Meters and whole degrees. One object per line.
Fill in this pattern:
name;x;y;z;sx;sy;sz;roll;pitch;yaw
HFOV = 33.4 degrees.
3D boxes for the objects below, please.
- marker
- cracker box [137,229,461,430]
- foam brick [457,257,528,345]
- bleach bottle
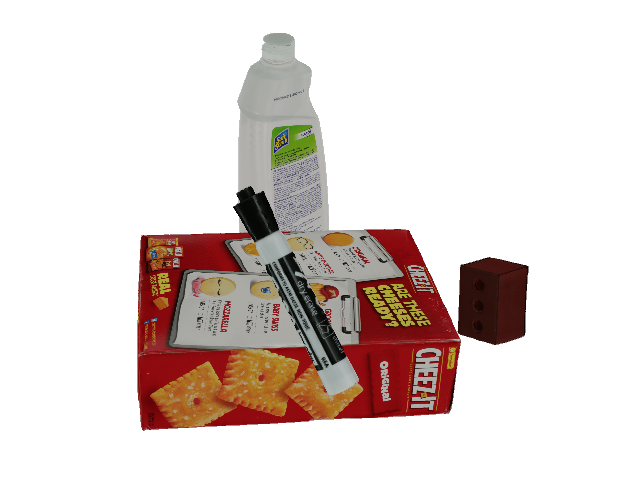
marker;-0.014;0.026;0.577;0.020;0.121;0.020;-27;1;0
cracker box;-0.024;0.060;0.774;0.213;0.072;0.164;-1;29;-8
foam brick;0.178;0.062;1.106;0.051;0.078;0.053;-14;20;-42
bleach bottle;-0.035;-0.086;1.062;0.102;0.251;0.068;-27;43;-35
